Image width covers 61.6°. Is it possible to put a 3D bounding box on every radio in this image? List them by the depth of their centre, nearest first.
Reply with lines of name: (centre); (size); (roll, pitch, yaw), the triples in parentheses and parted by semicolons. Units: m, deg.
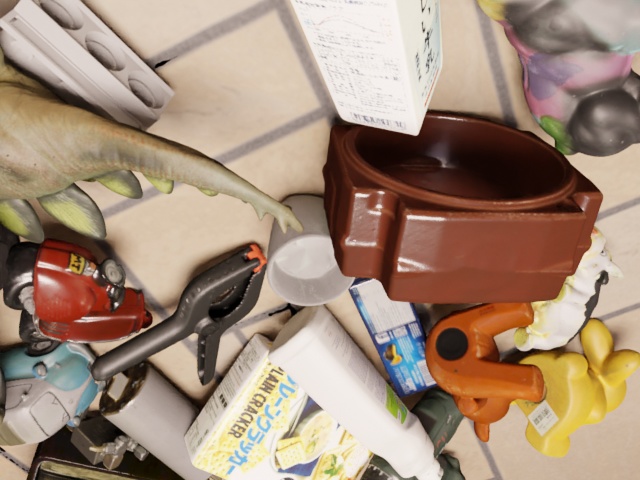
radio: (-0.279, 0.328, 0.742); (0.229, 0.073, 0.131); (23, 118, -20)

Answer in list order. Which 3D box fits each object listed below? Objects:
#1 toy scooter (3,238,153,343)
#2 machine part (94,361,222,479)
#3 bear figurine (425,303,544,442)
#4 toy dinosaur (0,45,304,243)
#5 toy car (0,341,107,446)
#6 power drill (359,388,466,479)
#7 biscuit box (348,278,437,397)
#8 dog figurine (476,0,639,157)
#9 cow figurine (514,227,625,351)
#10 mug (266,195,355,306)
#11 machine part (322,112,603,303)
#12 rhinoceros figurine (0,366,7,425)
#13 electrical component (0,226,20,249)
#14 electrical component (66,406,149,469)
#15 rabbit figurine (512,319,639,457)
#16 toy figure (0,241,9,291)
toy scooter: (-0.239, 0.062, 0.551); (0.135, 0.075, 0.183); (6, 147, -18)
machine part: (-0.194, 0.232, 0.682); (0.079, 0.079, 0.243); (-28, 120, 13)
bear figurine: (0.201, 0.157, 0.621); (0.132, 0.120, 0.195); (-14, 139, 28)
toy dinosaur: (-0.246, -0.079, 0.406); (0.472, 0.105, 0.198); (12, 154, 12)
toy car: (-0.341, 0.180, 0.619); (0.162, 0.103, 0.109); (-11, 124, -1)
power drill: (0.124, 0.328, 0.737); (0.232, 0.086, 0.207); (-50, 133, -20)
biscuit box: (0.088, 0.098, 0.632); (0.059, 0.063, 0.202); (-21, 124, 7)
dog figurine: (0.178, -0.171, 0.436); (0.219, 0.108, 0.191); (10, 125, -8)
cow figurine: (0.294, 0.057, 0.624); (0.098, 0.068, 0.167); (8, 126, -18)
mug: (-0.001, -0.002, 0.528); (0.110, 0.107, 0.080); (-7, 126, -6)
machine part: (0.108, -0.039, 0.456); (0.201, 0.201, 0.087); (2, 122, -7)
rhinoceros figurine: (-0.347, 0.100, 0.515); (0.073, 0.112, 0.190); (-1, 126, -11)
electrical component: (-0.365, -0.005, 0.514); (0.119, 0.048, 0.074); (-3, 135, -3)
electrical component: (-0.273, 0.243, 0.676); (0.078, 0.102, 0.045); (-5, 120, -52)
rabbit figurine: (0.340, 0.184, 0.708); (0.173, 0.122, 0.162); (12, 114, -30)
toy figure: (-0.334, 0.007, 0.420); (0.180, 0.089, 0.082); (13, 80, 3)
